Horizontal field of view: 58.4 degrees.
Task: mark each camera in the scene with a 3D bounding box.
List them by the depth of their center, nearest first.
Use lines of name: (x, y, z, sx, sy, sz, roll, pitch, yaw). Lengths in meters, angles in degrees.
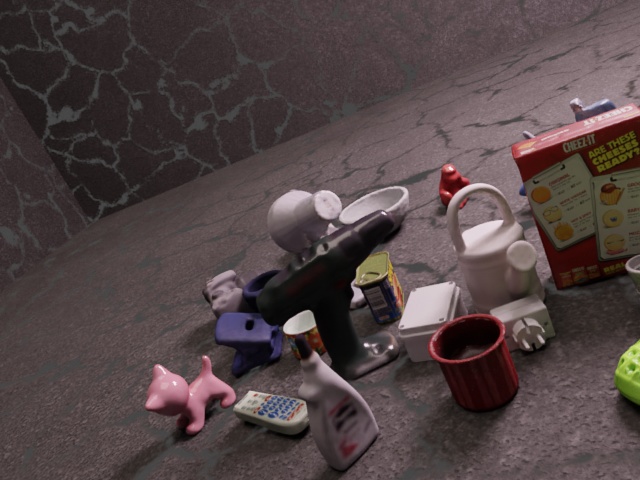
camera: (-0.164, 0.111, 1.190, 0.137, 0.101, 0.143, -30, 20, -13)

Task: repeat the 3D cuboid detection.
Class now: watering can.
watering can: (0.243, 0.012, 0.798, 0.101, 0.194, 0.172, -35, 21, -26)

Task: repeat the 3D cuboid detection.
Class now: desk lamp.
desk lamp: (0.010, 0.004, 1.082, 0.118, 0.214, 0.202, -35, 21, -26)

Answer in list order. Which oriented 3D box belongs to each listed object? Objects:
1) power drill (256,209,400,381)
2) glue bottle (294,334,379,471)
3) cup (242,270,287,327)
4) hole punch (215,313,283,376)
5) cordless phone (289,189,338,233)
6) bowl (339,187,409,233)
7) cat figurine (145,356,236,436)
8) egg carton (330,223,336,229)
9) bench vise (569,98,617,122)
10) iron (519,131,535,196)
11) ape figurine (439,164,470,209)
power drill: (0.035, 0.089, 0.834, 0.229, 0.209, 0.075, -26, 19, -2)
glue bottle: (0.009, 0.183, 0.674, 0.078, 0.173, 0.037, -38, 23, -33)
cup: (-0.088, 0.122, 1.076, 0.091, 0.095, 0.117, -23, 19, 6)
hole punch: (-0.123, 0.166, 1.009, 0.101, 0.091, 0.108, -23, 19, 5)
cordless phone: (-0.009, -0.018, 1.207, 0.094, 0.185, 0.147, -34, 21, -24)
bowl: (0.131, -0.051, 1.289, 0.167, 0.075, 0.167, -22, 19, 9)
cat figurine: (-0.212, 0.236, 0.894, 0.128, 0.118, 0.067, -37, 22, -30)
egg carton: (-0.018, -0.008, 1.371, 0.107, 0.069, 0.150, -28, 19, -8)
bench vise: (0.460, -0.119, 0.836, 0.206, 0.220, 0.122, -12, 23, 33)
iron: (0.465, -0.134, 0.988, 0.119, 0.142, 0.257, -35, 21, -27)
ape figurine: (0.289, -0.121, 1.251, 0.078, 0.092, 0.076, -26, 19, -3)
